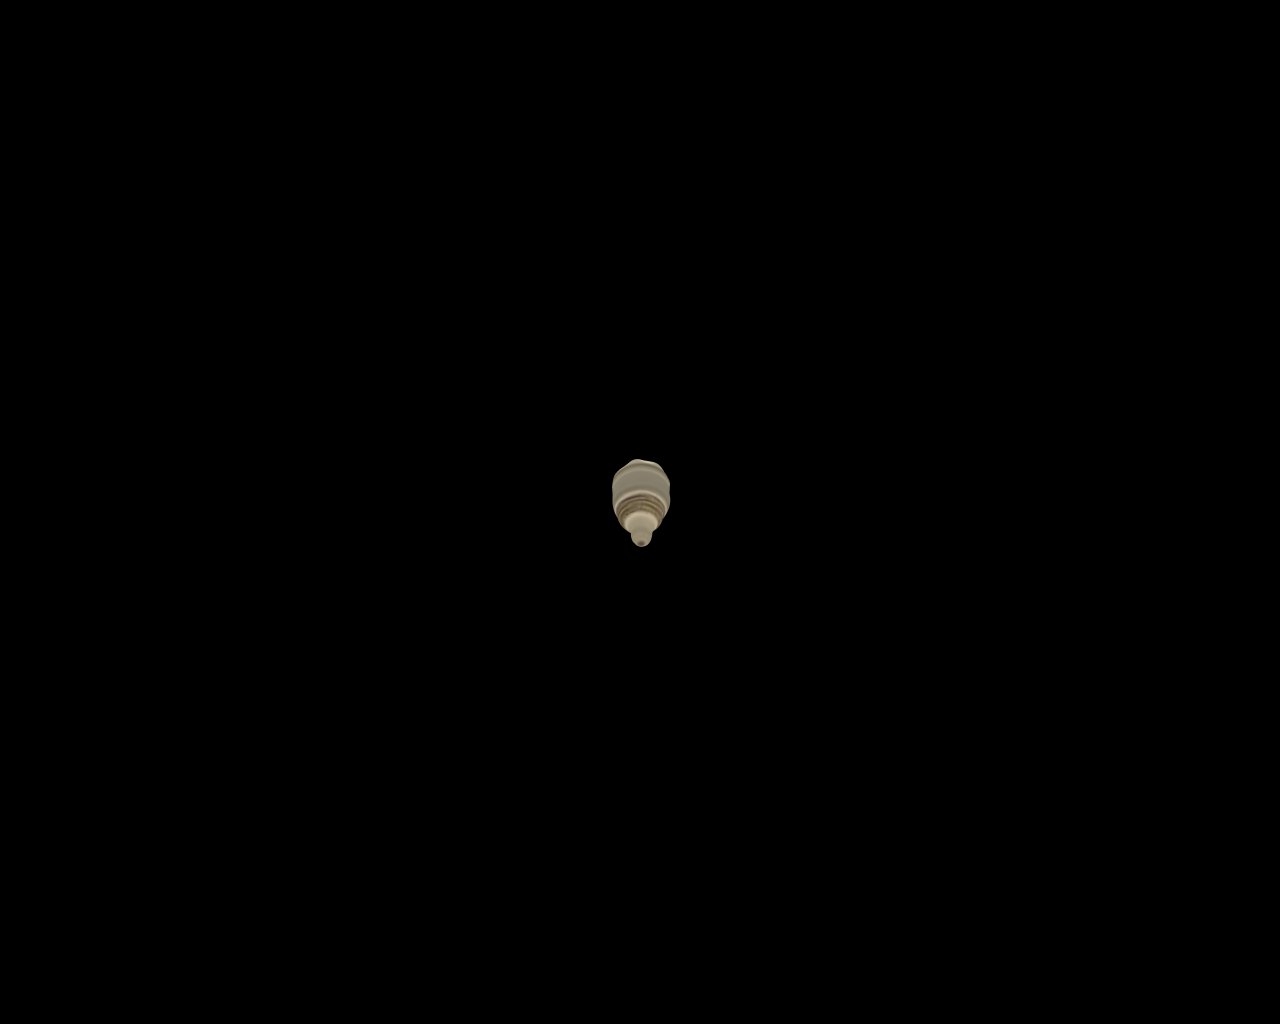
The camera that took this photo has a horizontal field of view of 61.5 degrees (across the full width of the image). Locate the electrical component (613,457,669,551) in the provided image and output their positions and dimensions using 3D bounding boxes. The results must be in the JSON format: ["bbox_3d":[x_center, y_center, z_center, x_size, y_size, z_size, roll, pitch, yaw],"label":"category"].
[{"bbox_3d":[0.001,-0.003,0.650,0.035,0.035,0.061,0,45,0],"label":"electrical component"}]
